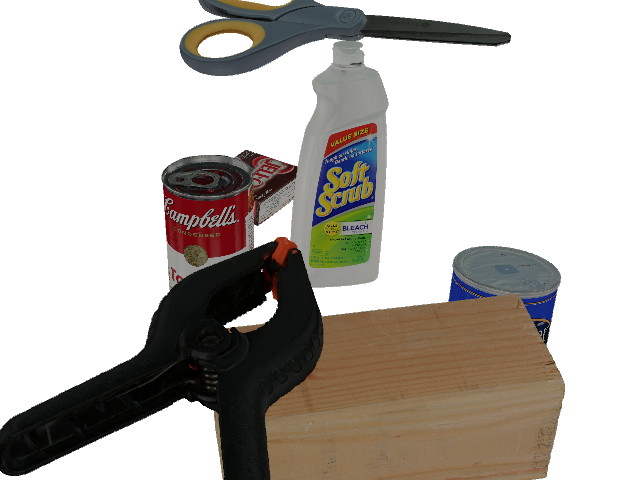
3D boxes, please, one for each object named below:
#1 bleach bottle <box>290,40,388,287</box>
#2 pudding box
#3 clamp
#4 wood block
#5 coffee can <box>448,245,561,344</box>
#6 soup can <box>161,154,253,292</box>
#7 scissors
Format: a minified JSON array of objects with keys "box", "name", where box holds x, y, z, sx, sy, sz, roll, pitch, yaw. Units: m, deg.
[{"box":[0.016,-0.077,1.087,0.102,0.251,0.068,-3,26,-9],"name":"bleach bottle"},{"box":[-0.084,-0.067,1.320,0.090,0.039,0.113,18,35,23],"name":"pudding box"},{"box":[-0.041,0.062,0.461,0.120,0.039,0.171,27,48,20],"name":"clamp"},{"box":[0.037,0.104,0.681,0.206,0.090,0.091,-6,38,-9],"name":"wood block"},{"box":[0.172,0.089,1.046,0.103,0.140,0.103,4,24,-2],"name":"coffee can"},{"box":[-0.084,-0.005,0.810,0.068,0.102,0.068,1,31,-1],"name":"soup can"},{"box":[0.001,-0.118,0.634,0.202,0.096,0.016,23,-29,25],"name":"scissors"}]
